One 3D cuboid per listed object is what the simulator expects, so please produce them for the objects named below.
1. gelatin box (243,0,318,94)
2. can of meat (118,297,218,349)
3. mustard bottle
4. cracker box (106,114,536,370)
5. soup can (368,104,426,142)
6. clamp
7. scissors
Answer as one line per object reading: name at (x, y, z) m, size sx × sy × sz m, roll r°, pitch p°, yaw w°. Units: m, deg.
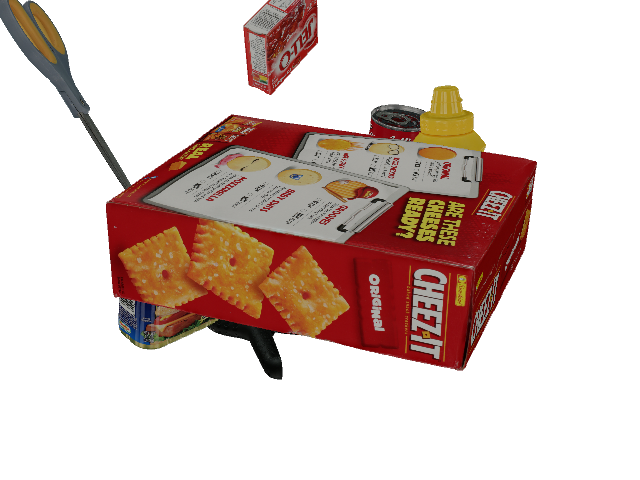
gelatin box at (-0.035, -0.193, 1.001) m, size 0.030 × 0.089 × 0.073 m, roll 26°, pitch -34°, yaw 19°
can of meat at (-0.129, 0.038, 0.938) m, size 0.101 × 0.084 × 0.058 m, roll -22°, pitch 42°, yaw -40°
mustard bottle at (0.100, -0.025, 0.833) m, size 0.058 × 0.192 × 0.096 m, roll 4°, pitch 19°, yaw 22°
cracker box at (0.006, -0.007, 0.641) m, size 0.214 × 0.072 × 0.164 m, roll 11°, pitch 28°, yaw 19°
soup can at (0.083, -0.089, 1.163) m, size 0.068 × 0.102 × 0.068 m, roll 5°, pitch 29°, yaw -3°
clamp at (-0.069, 0.097, 1.211) m, size 0.210 × 0.036 × 0.164 m, roll 16°, pitch 22°, yaw 30°
scissors at (-0.216, -0.132, 0.940) m, size 0.016 × 0.201 × 0.096 m, roll -28°, pitch 26°, yaw 10°
